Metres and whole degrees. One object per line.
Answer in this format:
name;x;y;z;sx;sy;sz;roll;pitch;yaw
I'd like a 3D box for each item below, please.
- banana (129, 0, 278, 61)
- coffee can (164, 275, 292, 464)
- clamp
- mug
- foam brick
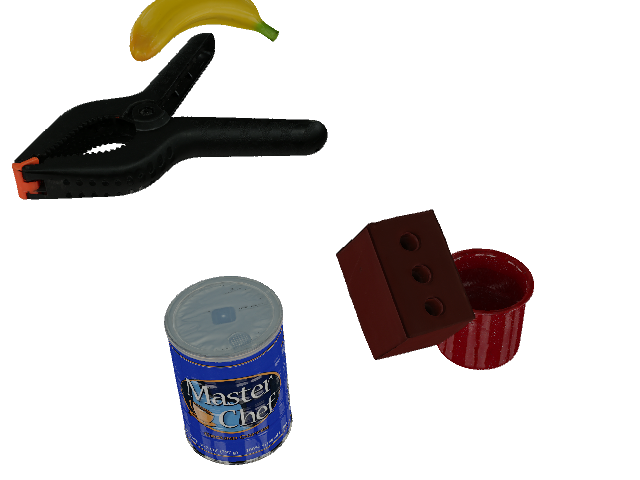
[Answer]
banana;-0.120;-0.213;1.021;0.070;0.037;0.197;45;39;19
coffee can;-0.080;0.117;0.961;0.103;0.140;0.103;-2;39;2
clamp;-0.111;-0.075;0.752;0.209;0.036;0.165;-31;49;-30
mug;0.148;0.060;1.017;0.093;0.081;0.117;-9;40;-9
foam brick;0.053;0.029;0.681;0.052;0.078;0.051;-13;-16;-29
